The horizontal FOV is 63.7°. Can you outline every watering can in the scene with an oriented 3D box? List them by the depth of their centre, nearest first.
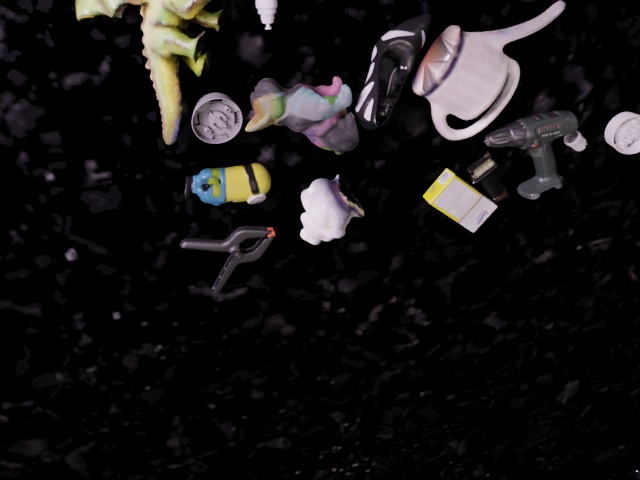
[{"bbox_3d":[0.334,-0.373,1.071,0.223,0.106,0.342,20,115,-25],"label":"watering can"}]

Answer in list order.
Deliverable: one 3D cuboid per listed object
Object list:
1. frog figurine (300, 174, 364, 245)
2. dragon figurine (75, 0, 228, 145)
[{"bbox_3d":[0.004,-0.059,1.166,0.158,0.124,0.137,-38,91,19],"label":"frog figurine"},{"bbox_3d":[-0.307,-0.384,0.903,0.242,0.124,0.403,24,114,-8],"label":"dragon figurine"}]
